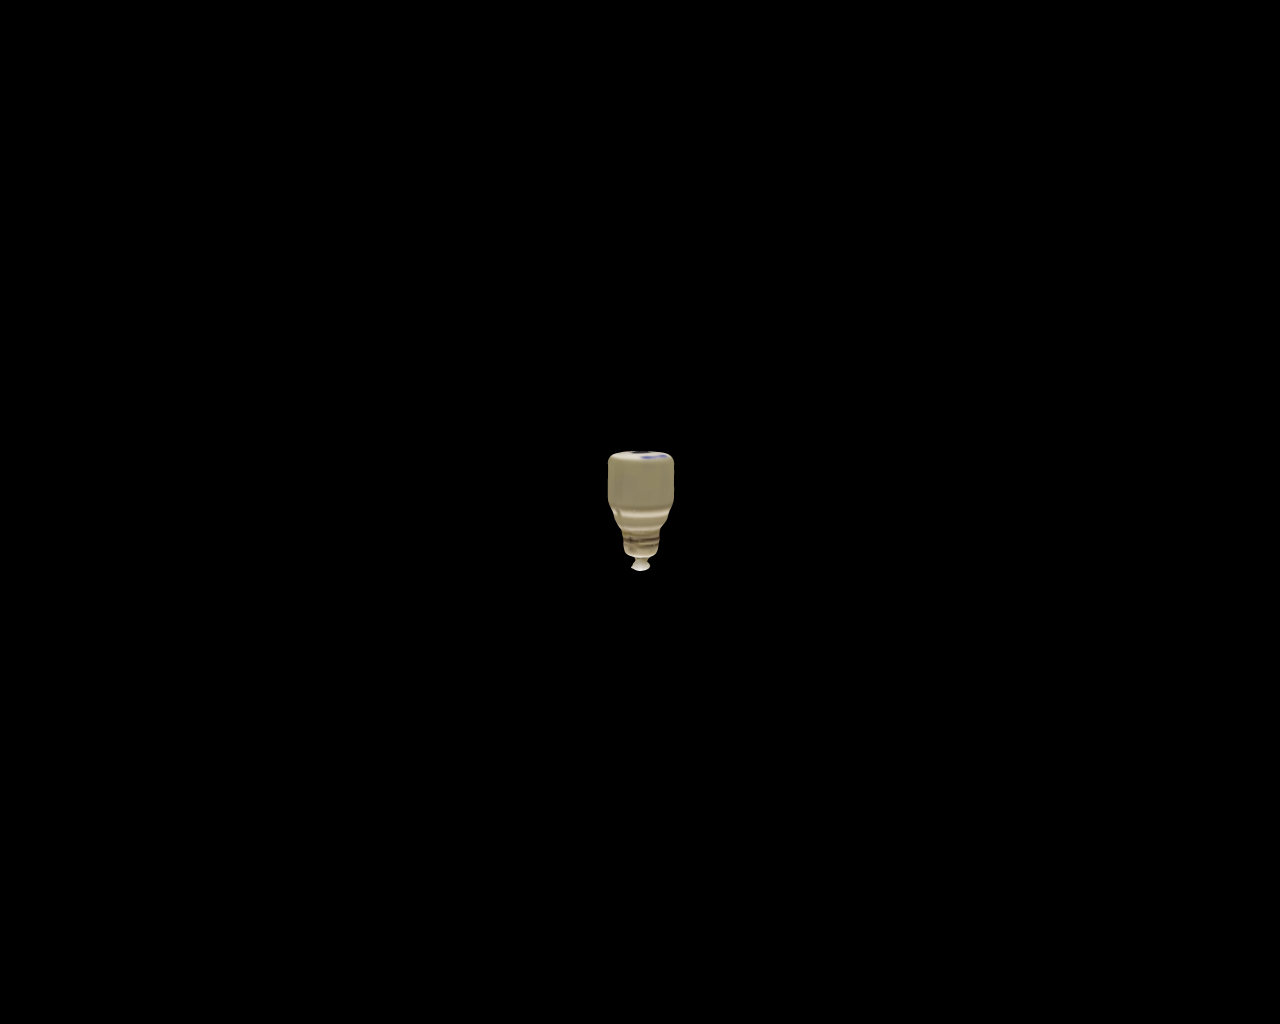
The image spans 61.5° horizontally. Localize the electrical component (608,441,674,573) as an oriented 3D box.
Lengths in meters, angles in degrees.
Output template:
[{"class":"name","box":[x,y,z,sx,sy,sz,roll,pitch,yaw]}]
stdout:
[{"class":"electrical component","box":[0.001,-0.003,0.650,0.040,0.078,0.040,0,9,0]}]
